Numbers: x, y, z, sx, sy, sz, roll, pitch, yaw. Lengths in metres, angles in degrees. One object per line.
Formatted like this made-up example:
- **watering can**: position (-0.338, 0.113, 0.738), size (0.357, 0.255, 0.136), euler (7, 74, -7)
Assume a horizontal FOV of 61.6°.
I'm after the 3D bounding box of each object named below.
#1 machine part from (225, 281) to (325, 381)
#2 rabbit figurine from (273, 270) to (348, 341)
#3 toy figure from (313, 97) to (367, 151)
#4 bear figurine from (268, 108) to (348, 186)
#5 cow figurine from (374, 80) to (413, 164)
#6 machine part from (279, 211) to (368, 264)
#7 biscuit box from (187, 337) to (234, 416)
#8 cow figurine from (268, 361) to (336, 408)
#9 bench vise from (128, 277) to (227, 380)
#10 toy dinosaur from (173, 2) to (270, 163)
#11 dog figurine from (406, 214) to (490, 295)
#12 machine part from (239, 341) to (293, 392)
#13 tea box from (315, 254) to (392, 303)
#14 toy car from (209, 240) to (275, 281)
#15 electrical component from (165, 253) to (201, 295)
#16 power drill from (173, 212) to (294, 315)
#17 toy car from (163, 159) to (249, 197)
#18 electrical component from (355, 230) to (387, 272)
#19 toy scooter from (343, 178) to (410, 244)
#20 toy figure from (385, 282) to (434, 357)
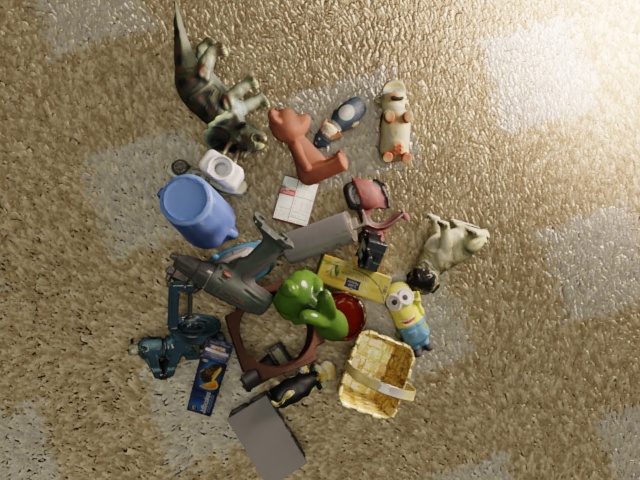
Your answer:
- **machine part**: position (-0.105, 0.208, 1.245), size (0.201, 0.087, 0.201), euler (-17, 80, -17)
- **rabbit figurine**: position (-0.004, 0.143, 1.145), size (0.170, 0.159, 0.121), euler (39, 77, 9)
- **toy figure**: position (0.043, -0.282, 1.303), size (0.154, 0.057, 0.064), euler (-43, 54, -2)
- **bear figurine**: position (-0.031, -0.229, 1.236), size (0.132, 0.120, 0.195), euler (-23, 99, 9)
- **cow figurine**: position (0.178, -0.284, 1.289), size (0.085, 0.127, 0.194), euler (-2, 103, -3)
- **machine part**: position (-0.003, -0.004, 1.257), size (0.243, 0.079, 0.079), euler (-19, 90, 15)
- **biscuit box**: position (-0.251, 0.312, 1.215), size (0.063, 0.059, 0.202), euler (18, 126, -5)
- **cow figurine**: position (-0.040, 0.336, 1.262), size (0.167, 0.098, 0.068), euler (-28, 84, -4)
- **bench vise**: position (-0.323, 0.190, 1.224), size (0.224, 0.129, 0.240), euler (3, 106, -11)
- **toy dinosaur**: position (-0.260, -0.347, 1.257), size (0.192, 0.131, 0.405), euler (-44, 86, -4)
- **dog figurine**: position (0.311, 0.048, 1.303), size (0.172, 0.121, 0.190), euler (13, 102, 0)
- **machine part**: position (-0.130, 0.308, 1.287), size (0.139, 0.039, 0.084), euler (-38, 100, -6)
- **tea box**: position (0.075, 0.090, 1.275), size (0.170, 0.098, 0.068), euler (18, 88, -2)
- **toy car**: position (-0.189, 0.066, 1.255), size (0.162, 0.103, 0.109), euler (-24, 91, -2)
- **electrical component**: position (-0.321, 0.084, 1.277), size (0.102, 0.045, 0.078), euler (21, 60, -6)
- **power drill**: position (-0.173, 0.042, 1.159), size (0.232, 0.086, 0.207), euler (38, 93, -7)
- **toy car**: position (-0.268, -0.144, 1.267), size (0.202, 0.073, 0.056), euler (13, 87, -4)
- **electrical component**: position (0.118, 0.031, 1.222), size (0.048, 0.119, 0.074), euler (16, 107, -11)
- **toy scooter**: position (0.140, -0.073, 1.292), size (0.135, 0.075, 0.183), euler (-19, 97, -1)
- **toy figure**: position (0.209, 0.188, 1.292), size (0.082, 0.089, 0.180), euler (-30, 100, -19)
